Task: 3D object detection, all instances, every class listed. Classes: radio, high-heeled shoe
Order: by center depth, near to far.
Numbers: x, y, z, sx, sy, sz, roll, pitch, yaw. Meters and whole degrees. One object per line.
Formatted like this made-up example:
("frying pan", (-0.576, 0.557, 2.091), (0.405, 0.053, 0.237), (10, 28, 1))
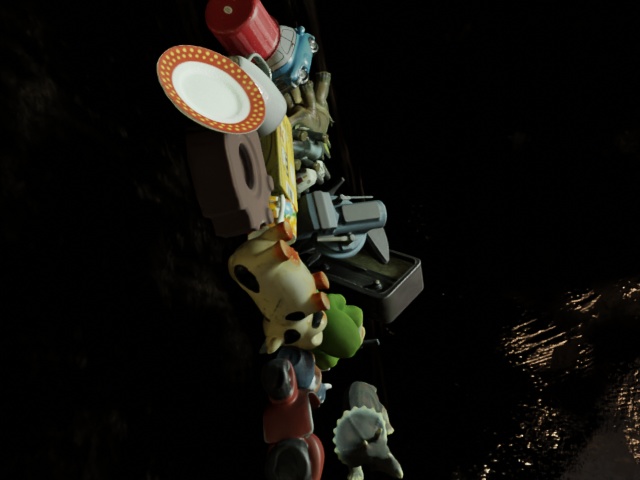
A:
("radio", (0.076, 0.072, 1.064), (0.131, 0.230, 0.073), (-42, 132, -33))
("high-heeled shoe", (0.039, -0.016, 1.095), (0.086, 0.145, 0.249), (14, 40, -44))

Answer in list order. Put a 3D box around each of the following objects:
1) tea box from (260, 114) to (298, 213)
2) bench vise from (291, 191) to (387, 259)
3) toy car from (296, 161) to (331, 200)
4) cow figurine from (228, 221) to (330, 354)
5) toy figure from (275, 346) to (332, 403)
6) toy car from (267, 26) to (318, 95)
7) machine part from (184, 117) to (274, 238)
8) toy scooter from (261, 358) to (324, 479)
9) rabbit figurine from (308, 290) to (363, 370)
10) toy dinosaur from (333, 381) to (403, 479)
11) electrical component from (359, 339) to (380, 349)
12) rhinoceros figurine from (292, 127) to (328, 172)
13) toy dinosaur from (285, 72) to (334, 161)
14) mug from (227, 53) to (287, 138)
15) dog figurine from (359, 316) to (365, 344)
("tea box", (-0.083, -0.130, 0.841), (0.098, 0.068, 0.169), (62, 20, -63))
("bench vise", (-0.006, -0.013, 0.966), (0.129, 0.224, 0.240), (66, -25, 8))
("toy car", (-0.026, -0.131, 1.141), (0.056, 0.073, 0.202), (57, 13, -5))
("cow figurine", (-0.053, 0.080, 0.722), (0.194, 0.127, 0.085), (57, 21, -32))
("toy figure", (-0.026, 0.216, 0.848), (0.154, 0.064, 0.058), (68, 3, -50))
("toy car", (-0.076, -0.362, 1.060), (0.102, 0.109, 0.162), (41, 46, -37))
("machine part", (-0.110, -0.090, 0.682), (0.179, 0.056, 0.179), (-11, 90, -79))
("toy scooter", (-0.033, 0.258, 0.739), (0.135, 0.075, 0.184), (55, 22, -66))
("rabbit figurine", (0.009, 0.127, 0.856), (0.159, 0.121, 0.170), (47, -11, -13))
("toy dinosaur", (0.100, 0.412, 1.267), (0.405, 0.131, 0.192), (-92, 170, -68))
("electrical component", (0.078, 0.230, 1.275), (0.074, 0.119, 0.048), (57, 26, -61))
("rhinoceros figurine", (-0.047, -0.174, 1.004), (0.190, 0.112, 0.073), (-22, 125, -67))
("toy dinosaur", (-0.024, -0.287, 1.261), (0.471, 0.105, 0.198), (-56, 144, -63))
("mug", (-0.101, -0.217, 0.761), (0.107, 0.081, 0.109), (44, 61, -58))
("dog figurine", (0.048, 0.165, 1.213), (0.219, 0.109, 0.191), (54, 27, -75))
